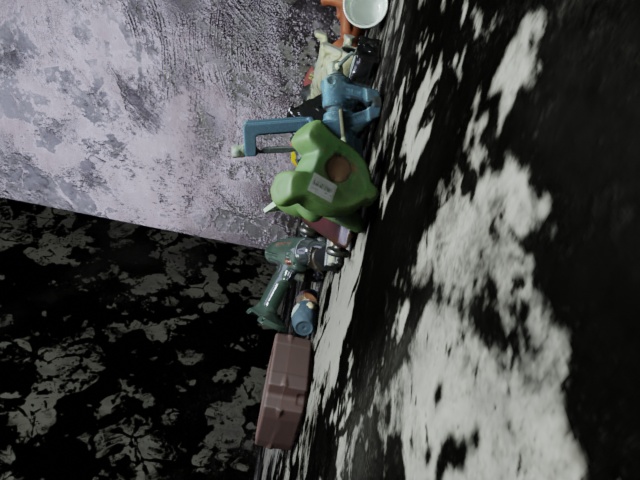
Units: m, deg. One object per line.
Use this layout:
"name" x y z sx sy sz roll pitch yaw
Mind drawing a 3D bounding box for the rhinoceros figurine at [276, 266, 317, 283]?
"rhinoceros figurine" -0.056 0.064 1.347 0.190 0.112 0.073 10 -93 -76

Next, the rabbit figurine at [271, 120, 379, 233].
"rabbit figurine" 0.000 -0.077 0.760 0.170 0.159 0.121 -15 61 64

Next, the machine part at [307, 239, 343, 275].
"machine part" 0.016 0.026 0.990 0.139 0.039 0.084 144 130 -65

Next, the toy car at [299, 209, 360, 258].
"toy car" 0.017 -0.032 0.917 0.202 0.053 0.089 34 111 63

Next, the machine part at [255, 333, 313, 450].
"machine part" -0.074 0.316 1.129 0.201 0.087 0.201 -84 6 -54

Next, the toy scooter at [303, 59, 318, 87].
"toy scooter" 0.034 -0.449 1.402 0.184 0.075 0.135 -31 -30 -37

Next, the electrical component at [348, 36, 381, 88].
"electrical component" 0.080 -0.322 1.039 0.119 0.048 0.075 106 174 -49

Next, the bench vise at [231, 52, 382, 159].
"bench vise" -0.021 -0.172 0.853 0.129 0.241 0.223 -118 24 -76

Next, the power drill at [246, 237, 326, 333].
"power drill" -0.070 0.087 1.143 0.232 0.086 0.207 14 84 58

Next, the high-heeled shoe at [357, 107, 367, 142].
"high-heeled shoe" 0.037 -0.147 1.024 0.248 0.086 0.145 106 -174 -64

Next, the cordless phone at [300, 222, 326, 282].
"cordless phone" -0.002 -0.004 1.208 0.146 0.089 0.184 126 144 -75

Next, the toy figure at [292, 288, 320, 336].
"toy figure" -0.030 0.151 1.198 0.064 0.057 0.154 -34 19 17

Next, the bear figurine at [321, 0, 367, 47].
"bear figurine" 0.059 -0.501 1.321 0.120 0.132 0.195 7 -79 -56

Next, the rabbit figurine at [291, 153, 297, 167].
"rabbit figurine" -0.006 -0.222 1.489 0.173 0.122 0.162 78 -166 -48

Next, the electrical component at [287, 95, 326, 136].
"electrical component" 0.016 -0.230 1.060 0.134 0.115 0.058 -31 -23 -30

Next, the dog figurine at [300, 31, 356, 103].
"dog figurine" 0.032 -0.341 1.190 0.172 0.121 0.190 -107 28 -50
